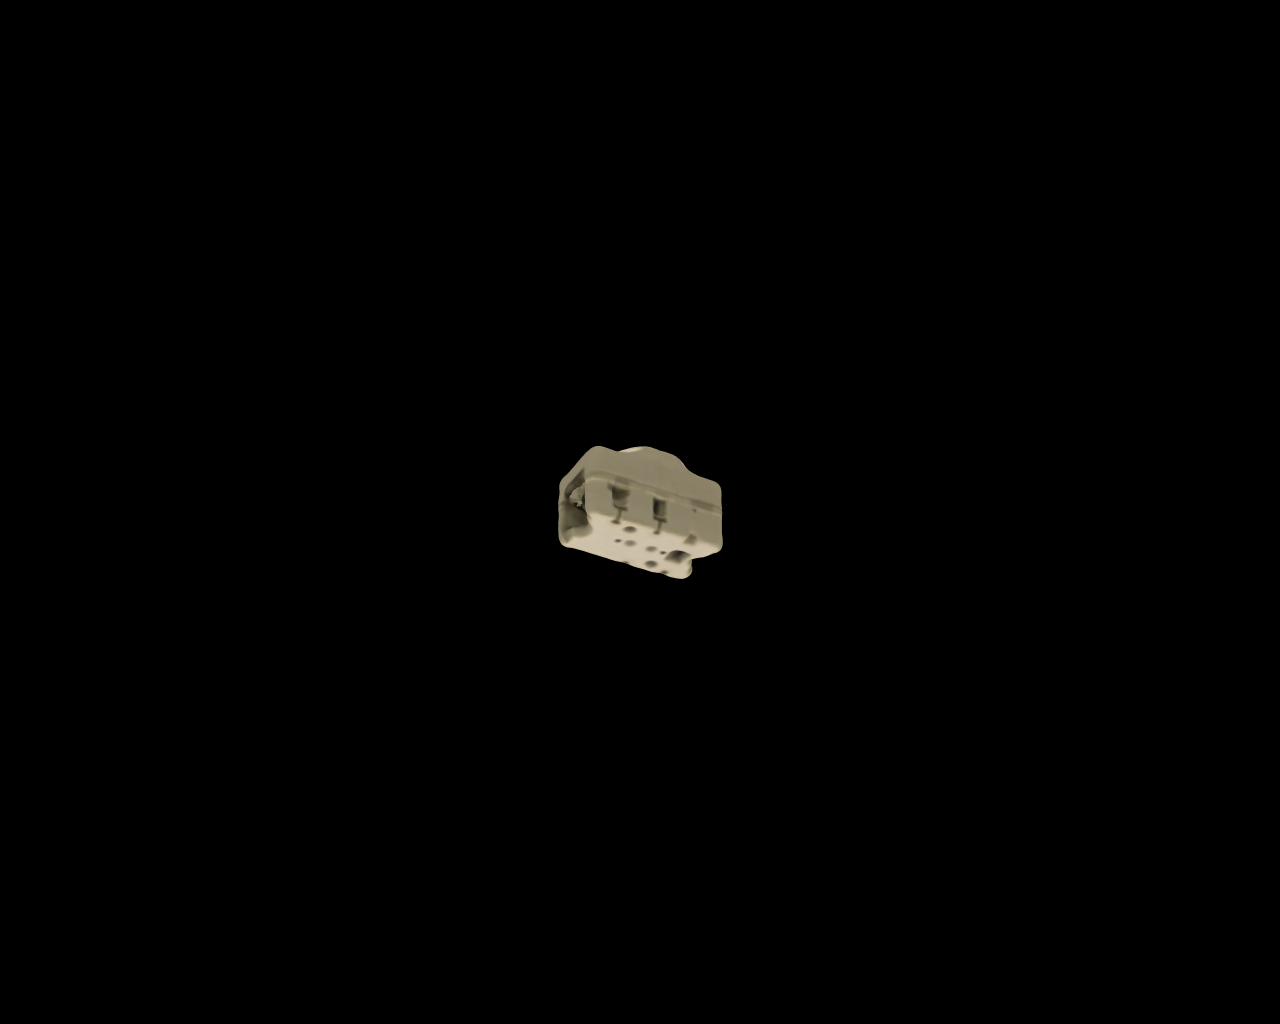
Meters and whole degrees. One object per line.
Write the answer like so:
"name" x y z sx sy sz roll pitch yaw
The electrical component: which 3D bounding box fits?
"electrical component" 0.001 -0.003 0.650 0.089 0.056 0.050 17 -36 -24
